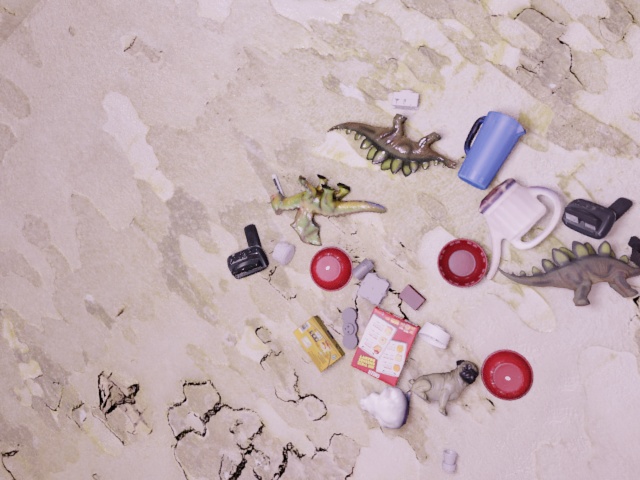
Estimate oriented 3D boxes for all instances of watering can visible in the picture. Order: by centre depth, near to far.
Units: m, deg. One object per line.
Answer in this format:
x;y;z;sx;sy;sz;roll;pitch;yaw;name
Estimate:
0.606;-0.051;1.671;0.344;0.226;0.104;-47;-15;14;watering can

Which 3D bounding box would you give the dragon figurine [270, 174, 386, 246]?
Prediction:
0.006;-0.093;1.843;0.412;0.239;0.123;25;18;10;dragon figurine

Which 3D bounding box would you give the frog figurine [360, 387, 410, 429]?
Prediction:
0.211;0.545;1.690;0.159;0.135;0.125;9;22;5;frog figurine
